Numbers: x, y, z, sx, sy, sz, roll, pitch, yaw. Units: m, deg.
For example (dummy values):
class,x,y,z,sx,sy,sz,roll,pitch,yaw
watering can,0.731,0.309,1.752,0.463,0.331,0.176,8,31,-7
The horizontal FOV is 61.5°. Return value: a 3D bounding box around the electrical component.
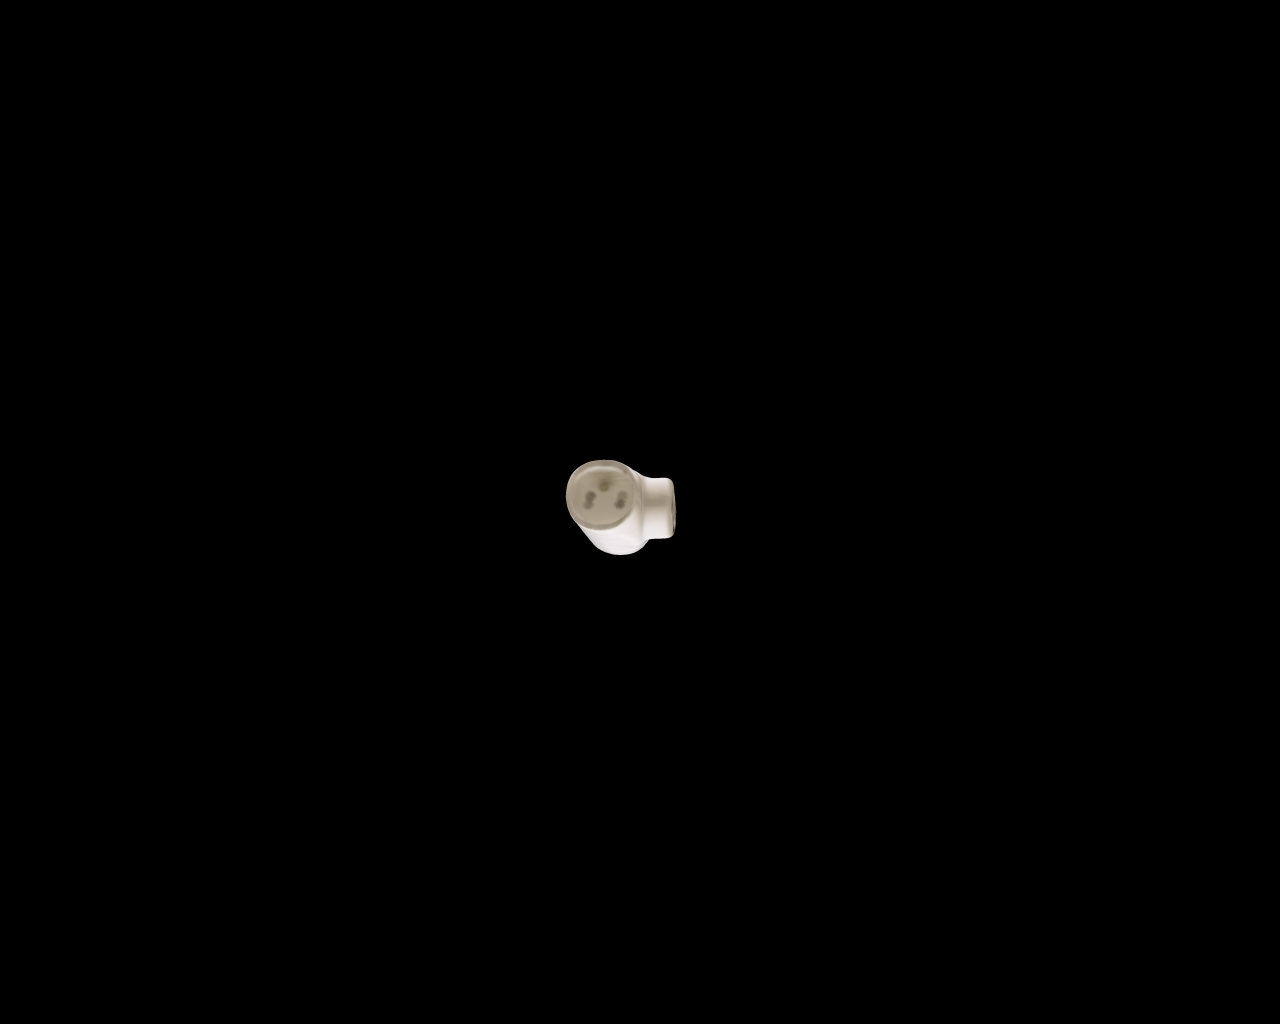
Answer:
class,x,y,z,sx,sy,sz,roll,pitch,yaw
electrical component,0.001,-0.003,0.650,0.079,0.044,0.077,-2,-14,7
